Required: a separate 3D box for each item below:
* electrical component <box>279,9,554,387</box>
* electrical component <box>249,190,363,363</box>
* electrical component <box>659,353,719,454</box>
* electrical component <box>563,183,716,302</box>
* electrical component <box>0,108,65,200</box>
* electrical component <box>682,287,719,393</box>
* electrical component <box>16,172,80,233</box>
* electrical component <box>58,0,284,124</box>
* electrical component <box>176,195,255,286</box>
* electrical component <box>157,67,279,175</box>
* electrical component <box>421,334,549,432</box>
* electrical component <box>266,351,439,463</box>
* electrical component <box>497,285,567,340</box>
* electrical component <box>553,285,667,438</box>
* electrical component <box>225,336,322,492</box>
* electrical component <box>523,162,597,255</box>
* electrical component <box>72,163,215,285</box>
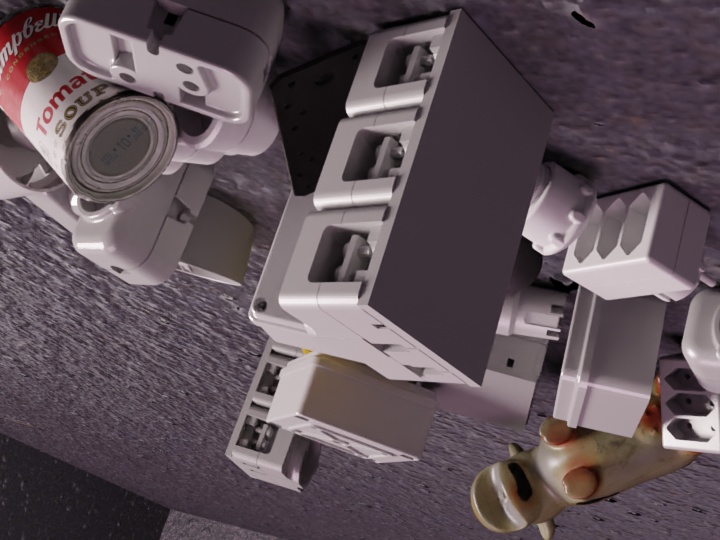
[{"bbox_3d":[0.028,-0.032,0.509,0.062,0.150,0.089,-2,152,42],"label":"electrical component"},{"bbox_3d":[0.000,0.000,0.682,0.109,0.108,0.056,12,162,18],"label":"electrical component"},{"bbox_3d":[0.256,0.092,0.772,0.077,0.065,0.047,-3,-179,-45],"label":"electrical component"},{"bbox_3d":[0.167,-0.007,0.604,0.077,0.047,0.066,28,159,-27],"label":"electrical component"},{"bbox_3d":[-0.214,-0.092,0.653,0.064,0.099,0.099,0,154,28],"label":"electrical component"},{"bbox_3d":[0.250,0.045,0.656,0.095,0.053,0.059,6,157,32],"label":"electrical component"},{"bbox_3d":[-0.209,-0.059,0.808,0.079,0.044,0.077,8,158,28],"label":"electrical component"},{"bbox_3d":[-0.087,-0.119,0.517,0.095,0.059,0.053,19,161,-1],"label":"electrical component"},{"bbox_3d":[-0.130,-0.020,0.810,0.099,0.064,0.099,17,160,6],"label":"electrical component"},{"bbox_3d":[-0.087,-0.086,0.620,0.074,0.052,0.138,2,176,-42],"label":"electrical component"},{"bbox_3d":[0.098,0.069,0.844,0.089,0.061,0.150,15,160,11],"label":"electrical component"},{"bbox_3d":[-0.008,0.112,0.863,0.109,0.056,0.109,22,163,-13],"label":"electrical component"},{"bbox_3d":[0.119,0.028,0.754,0.046,0.040,0.040,10,159,9],"label":"electrical component"},{"bbox_3d":[0.170,0.063,0.741,0.057,0.078,0.113,11,159,12],"label":"electrical component"},{"bbox_3d":[-0.057,0.117,0.980,0.062,0.150,0.089,14,160,16],"label":"electrical component"},{"bbox_3d":[0.094,-0.041,0.586,0.062,0.048,0.048,32,158,-14],"label":"electrical component"},{"bbox_3d":[-0.146,-0.045,0.712,0.054,0.095,0.059,1,154,42],"label":"electrical component"}]
